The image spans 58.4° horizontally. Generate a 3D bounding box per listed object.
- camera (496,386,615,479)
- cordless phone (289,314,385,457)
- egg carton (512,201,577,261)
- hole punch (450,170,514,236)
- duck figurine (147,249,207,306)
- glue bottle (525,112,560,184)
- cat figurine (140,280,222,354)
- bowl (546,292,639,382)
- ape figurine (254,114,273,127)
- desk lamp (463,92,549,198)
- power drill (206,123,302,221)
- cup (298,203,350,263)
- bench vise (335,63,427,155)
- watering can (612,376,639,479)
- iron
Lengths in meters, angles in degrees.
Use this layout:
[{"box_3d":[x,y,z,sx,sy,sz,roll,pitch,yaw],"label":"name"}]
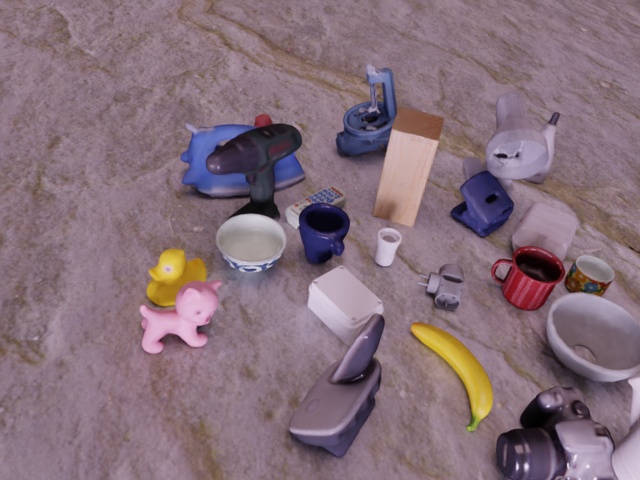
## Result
[{"box_3d":[0.315,0.274,0.788,0.137,0.101,0.143,1,44,-9],"label":"camera"},{"box_3d":[0.031,0.187,0.767,0.094,0.185,0.148,24,45,15],"label":"cordless phone"},{"box_3d":[0.444,-0.013,1.136,0.107,0.069,0.150,26,46,17],"label":"egg carton"},{"box_3d":[0.339,-0.077,1.169,0.109,0.091,0.100,-30,56,-34],"label":"hole punch"},{"box_3d":[-0.235,0.050,0.937,0.105,0.086,0.077,-28,54,-33],"label":"duck figurine"},{"box_3d":[0.493,-0.209,1.276,0.078,0.173,0.037,21,44,12],"label":"glue bottle"},{"box_3d":[-0.207,0.104,0.861,0.128,0.118,0.067,-8,46,-17],"label":"cat figurine"},{"box_3d":[0.443,0.170,0.939,0.167,0.075,0.167,5,43,-5],"label":"bowl"},{"box_3d":[-0.124,-0.235,1.252,0.076,0.092,0.078,18,44,10],"label":"ape figurine"},{"box_3d":[0.383,-0.185,1.201,0.118,0.213,0.203,6,43,-3],"label":"desk lamp"},{"box_3d":[-0.119,-0.109,1.036,0.075,0.208,0.230,28,46,19],"label":"power drill"},{"box_3d":[0.009,0.004,1.023,0.092,0.095,0.117,-14,48,-23],"label":"cup"},{"box_3d":[0.144,-0.291,1.266,0.208,0.220,0.121,-16,49,-24],"label":"bench vise"},{"box_3d":[0.474,0.260,0.763,0.101,0.194,0.172,-26,53,-32],"label":"watering can"},{"box_3d":[-0.149,-0.176,1.150,0.259,0.141,0.118,-4,45,-14],"label":"iron"}]
